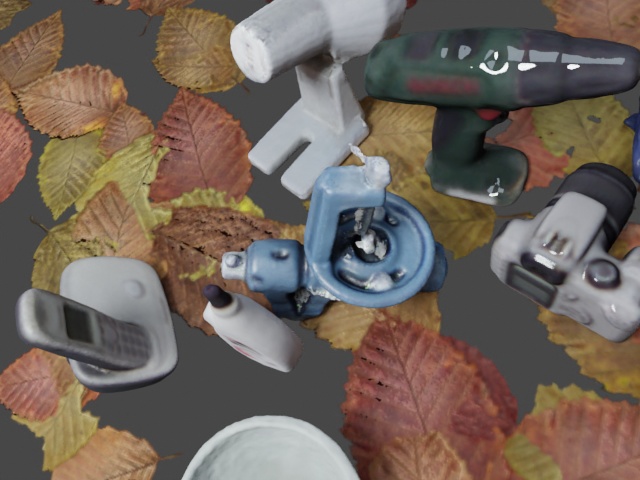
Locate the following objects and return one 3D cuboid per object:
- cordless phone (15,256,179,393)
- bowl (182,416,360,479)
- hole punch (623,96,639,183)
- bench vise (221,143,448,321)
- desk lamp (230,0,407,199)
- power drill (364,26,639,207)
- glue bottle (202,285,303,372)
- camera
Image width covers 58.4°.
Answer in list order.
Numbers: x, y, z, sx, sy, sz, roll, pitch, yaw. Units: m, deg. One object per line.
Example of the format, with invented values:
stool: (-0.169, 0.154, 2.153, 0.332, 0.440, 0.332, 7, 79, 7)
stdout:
cordless phone: (-0.220, 0.064, 0.551, 0.094, 0.185, 0.147, -26, 61, -1)
bowl: (-0.037, 0.240, 0.486, 0.167, 0.075, 0.167, -5, 63, 10)
hole punch: (0.367, -0.112, 0.562, 0.108, 0.091, 0.101, 6, 66, 16)
bench vise: (0.009, 0.012, 0.507, 0.207, 0.220, 0.121, -23, 61, 1)
desk lamp: (-0.003, -0.184, 0.611, 0.117, 0.214, 0.203, 35, 76, 25)
power drill: (0.160, -0.118, 0.545, 0.229, 0.209, 0.076, 14, 68, 19)
glue bottle: (-0.070, 0.075, 0.519, 0.078, 0.173, 0.037, 15, 68, 19)
camera: (0.251, -0.002, 0.528, 0.142, 0.101, 0.137, 32, 74, 24)
